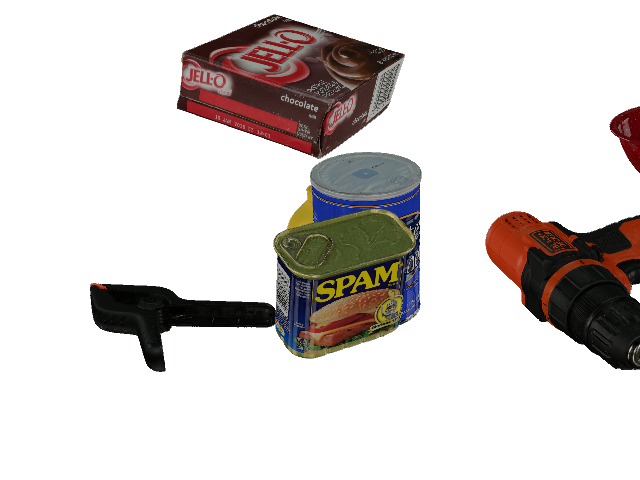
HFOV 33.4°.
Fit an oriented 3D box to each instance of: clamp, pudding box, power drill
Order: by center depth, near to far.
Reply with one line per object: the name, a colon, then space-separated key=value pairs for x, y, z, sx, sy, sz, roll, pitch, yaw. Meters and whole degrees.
pudding box: x=-0.015 y=-0.091 z=0.605 sx=0.090 sy=0.039 sz=0.113 roll=21 pitch=27 yaw=16
power drill: x=0.231 y=0.019 z=0.736 sx=0.187 sy=0.057 sz=0.184 roll=-9 pitch=28 yaw=-16
clamp: x=-0.173 y=0.080 z=1.091 sx=0.210 sy=0.036 sz=0.164 roll=10 pitch=20 yaw=33

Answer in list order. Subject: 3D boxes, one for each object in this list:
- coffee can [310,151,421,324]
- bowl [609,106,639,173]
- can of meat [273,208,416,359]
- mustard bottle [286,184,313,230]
coffee can: x=0.044 y=-0.001 z=1.011 sx=0.103 sy=0.140 sz=0.103 roll=-2 pitch=26 yaw=1
bowl: x=0.346 y=-0.082 z=0.971 sx=0.162 sy=0.055 sz=0.162 roll=-5 pitch=22 yaw=2
can of meat: x=0.016 y=0.033 z=0.795 sx=0.102 sy=0.084 sz=0.057 roll=-15 pitch=41 yaw=-22
mustard bottle: x=0.010 y=0.010 z=1.214 sx=0.096 sy=0.192 sz=0.058 roll=-6 pitch=23 yaw=-3
